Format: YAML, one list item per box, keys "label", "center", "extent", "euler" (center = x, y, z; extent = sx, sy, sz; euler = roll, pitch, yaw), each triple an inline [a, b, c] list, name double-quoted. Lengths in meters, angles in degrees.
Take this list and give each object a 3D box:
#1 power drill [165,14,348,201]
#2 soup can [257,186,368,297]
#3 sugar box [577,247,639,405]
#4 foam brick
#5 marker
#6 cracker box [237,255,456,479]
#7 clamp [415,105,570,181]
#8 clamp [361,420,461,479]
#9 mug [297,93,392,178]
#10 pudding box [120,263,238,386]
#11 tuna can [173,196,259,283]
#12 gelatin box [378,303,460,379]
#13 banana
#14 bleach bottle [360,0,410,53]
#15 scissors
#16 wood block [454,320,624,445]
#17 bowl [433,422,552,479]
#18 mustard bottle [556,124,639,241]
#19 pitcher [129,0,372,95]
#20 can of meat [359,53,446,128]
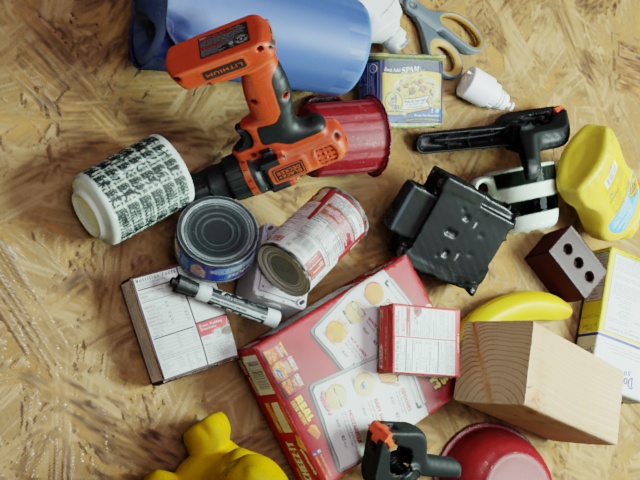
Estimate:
- label: "power drill"
  center: [-0.082, -0.120, 1.063]
  extent: [0.184, 0.187, 0.057]
  euler: [-22, 45, 6]
- label: "soup can"
  center: [-0.007, 0.001, 1.083]
  extent: [0.068, 0.069, 0.102]
  euler: [51, 57, -8]
- label: "sugar box"
  center: [0.370, 0.107, 1.324]
  extent: [0.093, 0.048, 0.176]
  euler: [21, 74, -21]
- label: "foam brick"
  center: [0.300, 0.031, 1.301]
  extent: [0.053, 0.051, 0.078]
  euler: [-44, 100, -26]
- label: "marker"
  center: [-0.096, 0.061, 1.076]
  extent: [0.121, 0.020, 0.020]
  euler: [22, 70, -22]
- label: "cracker box"
  center: [0.036, 0.138, 1.139]
  extent: [0.213, 0.072, 0.164]
  euler: [-30, 95, -29]
- label: "clamp"
  center: [0.226, -0.125, 1.278]
  extent: [0.209, 0.165, 0.036]
  euler: [-31, 128, -48]
- label: "clamp"
  center: [0.080, 0.249, 1.110]
  extent: [0.120, 0.039, 0.171]
  euler: [-53, 136, -13]
- label: "mug"
  center: [0.018, -0.121, 1.183]
  extent: [0.081, 0.093, 0.117]
  euler: [-7, 51, -22]
- label: "pudding box"
  center: [-0.141, 0.081, 1.083]
  extent: [0.089, 0.039, 0.113]
  euler: [-16, 85, -28]
- label: "tuna can"
  center: [-0.104, -0.002, 1.077]
  extent: [0.086, 0.034, 0.086]
  euler: [5, 59, -8]
- label: "gelatin box"
  center: [0.104, 0.107, 1.122]
  extent: [0.089, 0.030, 0.073]
  euler: [7, 78, -27]
- label: "banana"
  center: [0.217, 0.099, 1.258]
  extent: [0.197, 0.037, 0.069]
  euler: [-27, 109, -27]
- label: "bleach bottle"
  center: [0.005, -0.307, 1.224]
  extent: [0.250, 0.068, 0.102]
  euler: [45, 66, -14]
- label: "scissors"
  center: [0.111, -0.264, 1.291]
  extent: [0.201, 0.016, 0.096]
  euler: [22, 70, -20]
- label: "wood block"
  center: [0.247, 0.162, 1.187]
  extent: [0.205, 0.090, 0.091]
  euler: [27, 68, -43]
- label: "bowl"
  center: [0.208, 0.286, 1.201]
  extent: [0.161, 0.055, 0.162]
  euler: [5, 77, -25]
- label: "mustard bottle"
  center: [0.351, -0.053, 1.308]
  extent: [0.191, 0.058, 0.096]
  euler: [43, 67, -47]
- label: "pitcher"
  center: [-0.074, -0.234, 1.137]
  extent: [0.242, 0.145, 0.149]
  euler: [7, 87, -26]
- label: "can of meat"
  center: [0.094, -0.171, 1.231]
  extent: [0.101, 0.058, 0.084]
  euler: [-3, 96, -26]
